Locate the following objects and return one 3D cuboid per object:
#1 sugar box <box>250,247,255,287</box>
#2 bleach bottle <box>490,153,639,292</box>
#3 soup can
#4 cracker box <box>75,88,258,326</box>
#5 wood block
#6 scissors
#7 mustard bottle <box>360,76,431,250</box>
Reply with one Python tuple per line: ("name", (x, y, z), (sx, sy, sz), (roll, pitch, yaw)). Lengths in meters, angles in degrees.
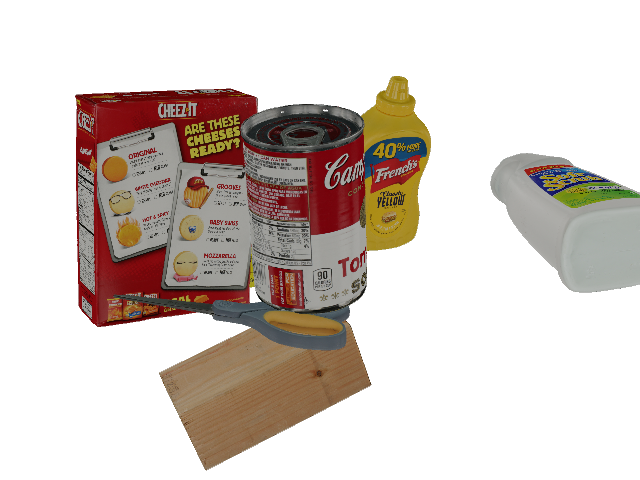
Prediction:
("sugar box", (-0.088, -0.041, 1.310), (0.048, 0.176, 0.093), (-12, 26, -17))
("bleach bottle", (0.204, -0.030, 0.926), (0.102, 0.068, 0.251), (-7, 19, -11))
("soup can", (-0.008, -0.018, 0.603), (0.068, 0.102, 0.068), (-2, 26, 1))
("cracker box", (-0.150, -0.035, 1.031), (0.163, 0.214, 0.072), (-7, 19, -30))
("wood block", (-0.061, 0.155, 1.187), (0.206, 0.091, 0.090), (-25, 29, -10))
("scissors", (-0.063, 0.054, 0.890), (0.202, 0.016, 0.096), (13, 22, 25))
("mustard bottle", (0.070, -0.084, 1.144), (0.096, 0.192, 0.058), (-6, 32, -23))
